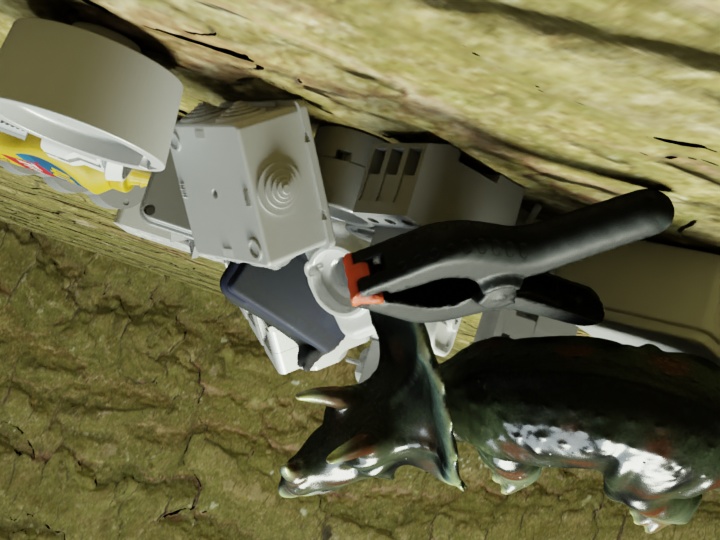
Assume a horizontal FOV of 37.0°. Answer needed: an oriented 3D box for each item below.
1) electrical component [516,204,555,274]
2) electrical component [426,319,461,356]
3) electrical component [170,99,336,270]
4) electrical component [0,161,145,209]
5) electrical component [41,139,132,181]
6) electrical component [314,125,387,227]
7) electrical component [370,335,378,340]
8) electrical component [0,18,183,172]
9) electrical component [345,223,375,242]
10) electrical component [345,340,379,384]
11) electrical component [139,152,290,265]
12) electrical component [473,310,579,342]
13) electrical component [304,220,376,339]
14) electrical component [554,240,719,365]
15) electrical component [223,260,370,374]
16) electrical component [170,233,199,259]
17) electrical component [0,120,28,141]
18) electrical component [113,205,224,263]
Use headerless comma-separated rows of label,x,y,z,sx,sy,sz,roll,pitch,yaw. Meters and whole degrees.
electrical component,0.092,-0.015,0.690,0.077,0.044,0.079,-14,149,-28
electrical component,0.052,0.015,0.872,0.059,0.095,0.054,15,173,24
electrical component,-0.067,-0.051,0.635,0.048,0.099,0.100,-23,-160,-34
electrical component,-0.254,-0.095,0.966,0.138,0.052,0.074,22,172,-29
electrical component,-0.185,-0.097,0.759,0.057,0.058,0.078,21,173,-4
electrical component,-0.007,-0.056,0.658,0.055,0.047,0.055,18,173,2
electrical component,0.046,0.024,0.986,0.062,0.089,0.150,18,173,1
electrical component,-0.152,-0.103,0.603,0.108,0.060,0.108,18,173,2
electrical component,0.024,-0.041,0.700,0.055,0.047,0.055,18,173,2
electrical component,0.021,0.096,1.027,0.077,0.047,0.066,13,172,37
electrical component,-0.094,-0.053,0.780,0.113,0.078,0.057,18,176,0
electrical component,0.140,0.046,0.912,0.062,0.089,0.150,18,173,2
electrical component,0.000,0.000,0.811,0.054,0.095,0.059,-23,-177,39
electrical component,0.194,0.020,0.704,0.109,0.056,0.109,14,172,34
electrical component,-0.061,0.027,1.010,0.089,0.061,0.150,-21,-147,-13
electrical component,-0.129,-0.055,0.889,0.063,0.078,0.121,-10,178,-10
electrical component,-0.273,-0.127,0.805,0.081,0.043,0.043,20,173,-16
electrical component,-0.185,-0.054,1.099,0.113,0.057,0.078,18,173,3
